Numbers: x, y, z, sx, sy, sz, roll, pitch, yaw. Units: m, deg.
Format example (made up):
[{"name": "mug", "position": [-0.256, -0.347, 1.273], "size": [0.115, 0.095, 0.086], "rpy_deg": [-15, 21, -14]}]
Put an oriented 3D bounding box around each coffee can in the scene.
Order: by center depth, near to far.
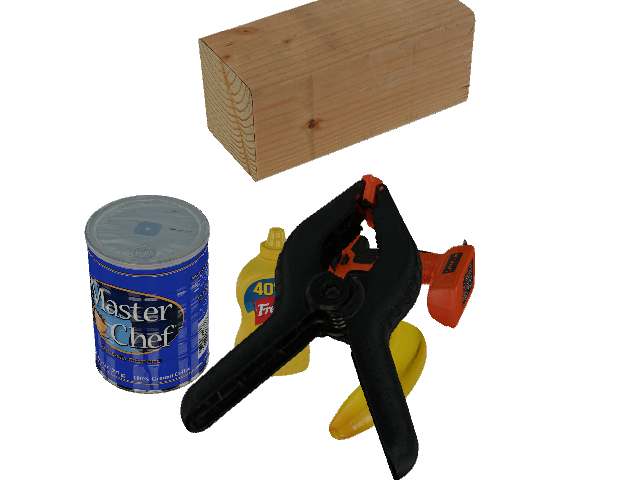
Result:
[{"name": "coffee can", "position": [-0.147, 0.046, 0.922], "size": [0.103, 0.140, 0.103], "rpy_deg": [3, 34, -2]}]

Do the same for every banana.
[{"name": "banana", "position": [0.057, 0.114, 0.931], "size": [0.070, 0.037, 0.197], "rpy_deg": [-27, 12, 20]}]

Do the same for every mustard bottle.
[{"name": "mustard bottle", "position": [-0.058, 0.075, 1.347], "size": [0.096, 0.192, 0.058], "rpy_deg": [0, 21, -9]}]

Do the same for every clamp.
[{"name": "clamp", "position": [0.016, 0.043, 0.554], "size": [0.120, 0.171, 0.039], "rpy_deg": [21, -27, 15]}]

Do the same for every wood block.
[{"name": "wood block", "position": [0.015, -0.138, 0.874], "size": [0.205, 0.091, 0.090], "rpy_deg": [-23, 47, -22]}]

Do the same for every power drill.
[{"name": "power drill", "position": [0.059, 0.042, 1.122], "size": [0.188, 0.057, 0.184], "rpy_deg": [8, 31, 19]}]
